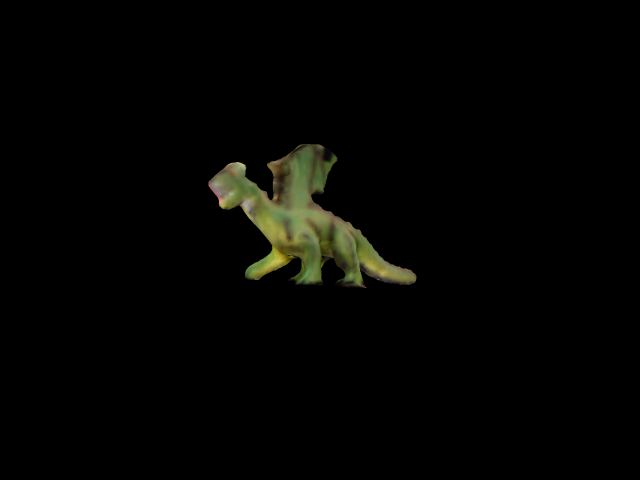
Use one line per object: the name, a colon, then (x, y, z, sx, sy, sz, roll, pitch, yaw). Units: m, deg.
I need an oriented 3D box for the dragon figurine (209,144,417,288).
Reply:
dragon figurine: (0.003, -0.043, 0.850, 0.410, 0.244, 0.121, 4, -8, -36)
